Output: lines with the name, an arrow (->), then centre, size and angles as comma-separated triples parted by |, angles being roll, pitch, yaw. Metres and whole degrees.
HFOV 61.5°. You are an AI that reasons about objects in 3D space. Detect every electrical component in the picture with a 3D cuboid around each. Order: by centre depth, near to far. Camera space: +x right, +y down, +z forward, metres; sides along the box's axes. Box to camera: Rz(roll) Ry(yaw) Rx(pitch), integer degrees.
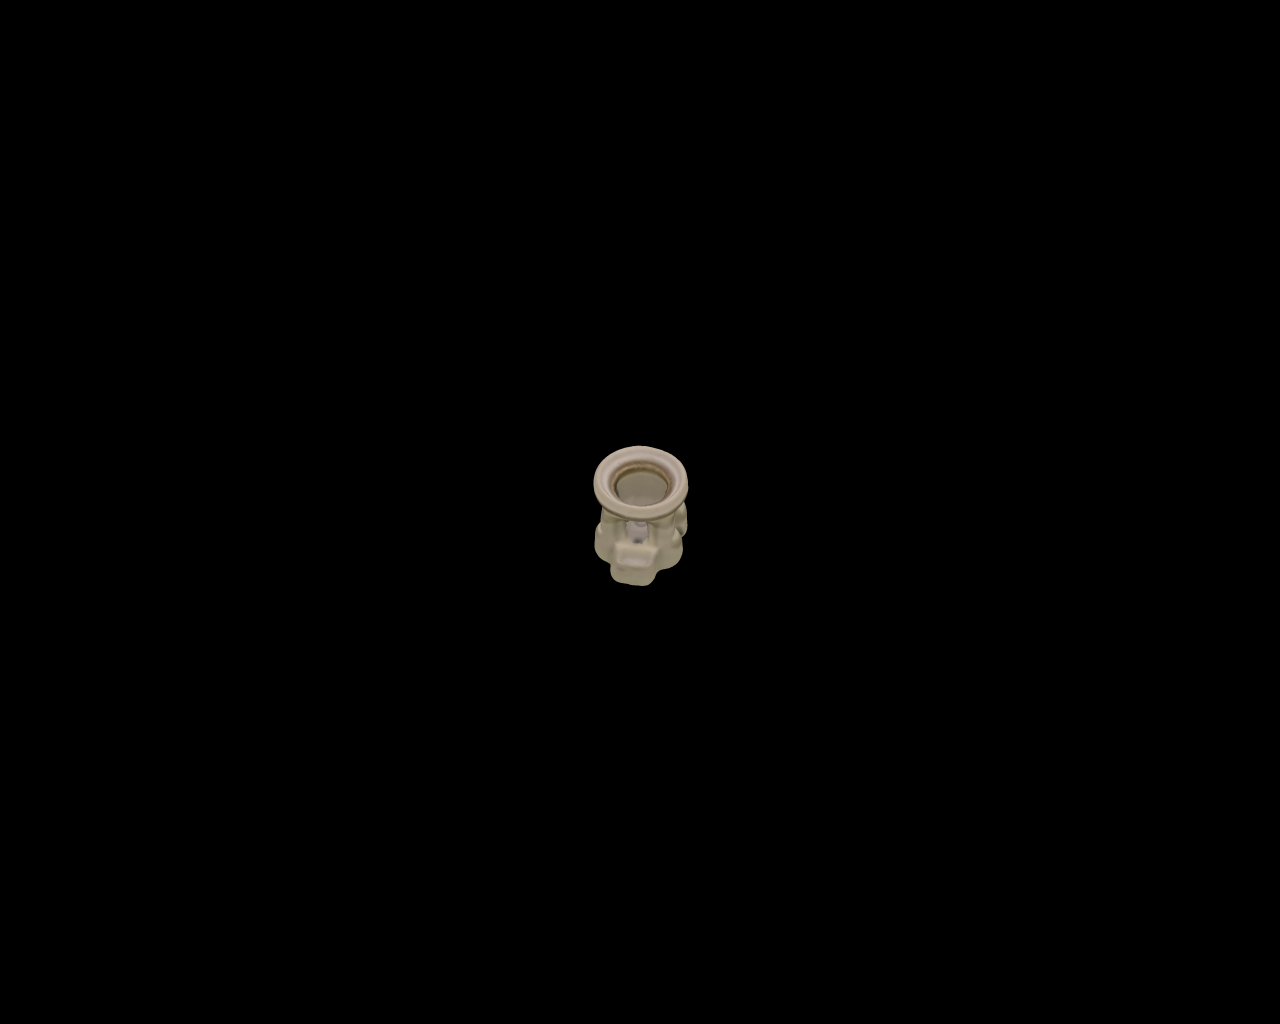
electrical component -> 0.001, -0.003, 0.650 | 0.058, 0.078, 0.056 | 7, -43, 7
